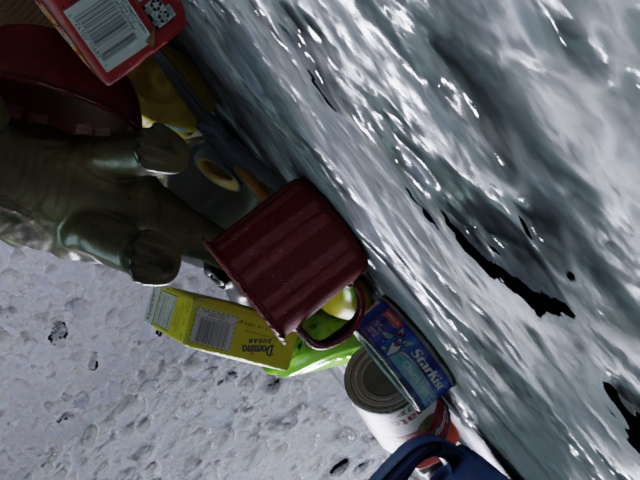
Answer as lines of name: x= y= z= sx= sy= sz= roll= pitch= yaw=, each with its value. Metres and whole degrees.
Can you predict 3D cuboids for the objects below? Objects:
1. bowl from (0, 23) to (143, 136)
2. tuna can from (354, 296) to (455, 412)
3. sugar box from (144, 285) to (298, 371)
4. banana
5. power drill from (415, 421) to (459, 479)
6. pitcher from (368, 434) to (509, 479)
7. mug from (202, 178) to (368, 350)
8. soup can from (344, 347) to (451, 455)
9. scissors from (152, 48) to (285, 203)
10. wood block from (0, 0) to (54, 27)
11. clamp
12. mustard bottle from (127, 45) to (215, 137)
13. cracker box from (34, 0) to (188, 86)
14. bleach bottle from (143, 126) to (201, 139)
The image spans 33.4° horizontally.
bowl: x=-0.197 y=-0.113 z=0.780 sx=0.162 sy=0.055 sz=0.162 roll=11 pitch=167 yaw=2
tuna can: x=0.060 y=0.085 z=0.789 sx=0.086 sy=0.033 sz=0.086 roll=51 pitch=175 yaw=6
sugar box: x=-0.090 y=0.073 z=0.922 sx=0.093 sy=0.048 sz=0.176 roll=17 pitch=173 yaw=-18
banana: x=0.000 y=0.018 z=0.875 sx=0.198 sy=0.037 sz=0.069 roll=41 pitch=148 yaw=57
power drill: x=0.094 y=0.185 z=1.036 sx=0.184 sy=0.057 sz=0.187 roll=51 pitch=175 yaw=14
pitcher: x=0.075 y=0.285 z=0.855 sx=0.149 sy=0.242 sz=0.145 roll=41 pitch=169 yaw=31
mug: x=-0.014 y=0.021 z=0.734 sx=0.117 sy=0.081 sz=0.093 roll=52 pitch=175 yaw=-6
soup can: x=0.065 y=0.131 z=0.880 sx=0.069 sy=0.068 sz=0.102 roll=48 pitch=173 yaw=36
scissors: x=-0.092 y=-0.084 z=0.823 sx=0.096 sy=0.016 sz=0.201 roll=12 pitch=155 yaw=44
wood block: x=-0.237 y=-0.168 z=0.987 sx=0.091 sy=0.090 sz=0.206 roll=8 pitch=157 yaw=5
clamp: x=-0.098 y=0.020 z=1.021 sx=0.164 sy=0.036 sz=0.210 roll=40 pitch=158 yaw=3
mustard bottle: x=-0.134 y=-0.125 z=0.875 sx=0.096 sy=0.058 sz=0.192 roll=35 pitch=177 yaw=-11
cracker box: x=-0.177 y=-0.207 z=0.666 sx=0.164 sy=0.072 sz=0.214 roll=57 pitch=174 yaw=-35
bleach bottle: x=-0.086 y=-0.037 z=1.054 sx=0.251 sy=0.068 sz=0.102 roll=49 pitch=170 yaw=6
